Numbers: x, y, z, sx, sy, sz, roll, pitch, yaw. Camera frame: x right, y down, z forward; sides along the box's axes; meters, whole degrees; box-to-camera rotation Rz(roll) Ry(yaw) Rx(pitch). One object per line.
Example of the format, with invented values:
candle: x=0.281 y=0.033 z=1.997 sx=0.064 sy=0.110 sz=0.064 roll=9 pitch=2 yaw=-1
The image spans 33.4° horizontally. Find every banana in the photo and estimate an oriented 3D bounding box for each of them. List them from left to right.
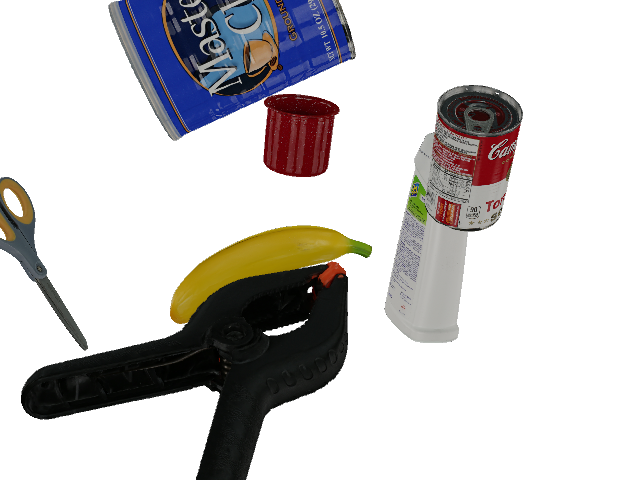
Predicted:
banana: x=-0.058 y=0.027 z=0.910 sx=0.198 sy=0.037 sz=0.069 roll=-18 pitch=-47 yaw=20

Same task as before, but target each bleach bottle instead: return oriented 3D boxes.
bleach bottle: x=0.132 y=-0.017 z=1.207 sx=0.068 sy=0.251 sz=0.103 roll=0 pitch=21 yaw=-23

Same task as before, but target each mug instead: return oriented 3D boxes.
mug: x=-0.022 y=-0.132 z=1.326 sx=0.093 sy=0.081 sz=0.117 roll=17 pitch=25 yaw=21

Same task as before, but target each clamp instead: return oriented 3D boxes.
clamp: x=-0.037 y=0.064 z=0.497 sx=0.171 sy=0.039 sz=0.120 roll=-28 pitch=50 yaw=-33

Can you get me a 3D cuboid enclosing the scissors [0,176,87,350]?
scissors: x=-0.292 y=0.015 z=1.106 sx=0.016 sy=0.201 sz=0.096 roll=-26 pitch=25 yaw=26

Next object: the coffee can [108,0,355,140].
coffee can: x=-0.060 y=-0.144 z=0.736 sx=0.140 sy=0.103 sz=0.103 roll=-25 pitch=0 yaw=-1

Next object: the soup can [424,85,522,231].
soup can: x=0.123 y=-0.066 z=0.876 sx=0.068 sy=0.102 sz=0.068 roll=2 pitch=41 yaw=-2
